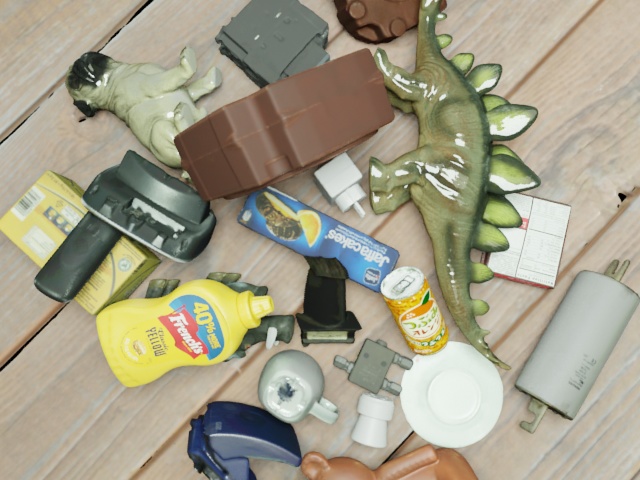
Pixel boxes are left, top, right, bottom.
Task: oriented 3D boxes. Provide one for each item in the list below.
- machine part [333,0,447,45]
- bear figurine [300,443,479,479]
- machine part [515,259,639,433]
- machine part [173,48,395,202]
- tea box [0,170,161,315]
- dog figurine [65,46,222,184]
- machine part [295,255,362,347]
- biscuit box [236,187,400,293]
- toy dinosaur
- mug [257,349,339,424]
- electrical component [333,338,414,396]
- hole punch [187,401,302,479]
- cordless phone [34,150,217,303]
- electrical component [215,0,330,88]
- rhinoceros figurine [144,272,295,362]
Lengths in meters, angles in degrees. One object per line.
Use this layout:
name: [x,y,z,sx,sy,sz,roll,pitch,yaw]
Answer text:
machine part: [0.090,-0.349,0.695,0.179,0.056,0.179,-2,101,-12]
bear figurine: [0.080,0.300,0.612,0.196,0.132,0.120,-4,111,-6]
machine part: [0.312,0.126,0.654,0.079,0.079,0.243,33,84,4]
machine part: [-0.036,-0.118,0.576,0.201,0.201,0.087,-30,104,-33]
tea box: [-0.301,0.005,0.677,0.169,0.068,0.098,43,86,4]
dog figurine: [-0.232,-0.156,0.692,0.191,0.121,0.172,-2,78,14]
machine part: [0.009,0.078,0.650,0.084,0.039,0.138,0,128,5]
biscuit box: [-0.001,-0.002,0.679,0.203,0.063,0.059,26,86,4]
toy dinosaur: [0.156,-0.082,0.649,0.199,0.105,0.471,-1,90,10]
mug: [-0.027,0.184,0.635,0.109,0.107,0.081,39,87,7]
electrical component: [0.066,0.156,0.680,0.094,0.021,0.063,24,83,7]
hole punch: [-0.087,0.235,0.622,0.092,0.142,0.115,-45,99,-3]
cordless phone: [-0.220,0.006,0.613,0.146,0.088,0.184,32,70,-3]
electrical component: [-0.053,-0.258,0.712,0.134,0.058,0.115,40,87,5]
rhinoceros figurine: [-0.126,0.094,0.663,0.190,0.073,0.112,1,83,1]
